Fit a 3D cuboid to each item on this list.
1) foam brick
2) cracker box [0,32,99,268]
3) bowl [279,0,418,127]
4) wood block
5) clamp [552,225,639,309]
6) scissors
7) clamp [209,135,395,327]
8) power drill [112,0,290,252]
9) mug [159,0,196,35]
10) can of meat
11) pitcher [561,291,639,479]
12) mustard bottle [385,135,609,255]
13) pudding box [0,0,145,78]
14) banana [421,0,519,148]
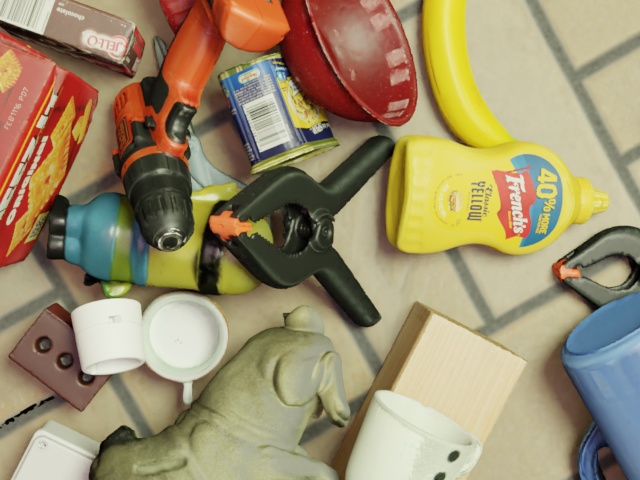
[{"bbox_3d":[-0.210,0.097,0.891,0.078,0.051,0.053,38,89,-5],"label":"foam brick"},{"bbox_3d":[-0.238,-0.061,0.799,0.072,0.214,0.164,25,91,-5],"label":"cracker box"},{"bbox_3d":[0.015,-0.158,0.862,0.055,0.161,0.162,-22,95,30],"label":"bowl"},{"bbox_3d":[0.079,0.166,0.897,0.091,0.090,0.206,27,91,-5],"label":"wood block"},{"bbox_3d":[0.293,0.036,0.931,0.171,0.039,0.120,-9,88,2],"label":"clamp"},{"bbox_3d":[-0.091,-0.073,0.909,0.096,0.016,0.202,-1,94,-6],"label":"scissors"},{"bbox_3d":[-0.006,0.001,0.852,0.036,0.209,0.164,6,99,38],"label":"clamp"},{"bbox_3d":[-0.095,-0.106,0.792,0.057,0.184,0.188,17,124,-33],"label":"power drill"},{"bbox_3d":[-0.094,-0.223,0.871,0.081,0.093,0.117,-19,64,2],"label":"mug"},{"bbox_3d":[-0.033,-0.104,0.868,0.057,0.102,0.084,-20,92,21],"label":"can of meat"},{"bbox_3d":[0.296,0.170,0.889,0.149,0.145,0.243,-35,98,-10],"label":"pitcher"},{"bbox_3d":[0.154,-0.036,0.898,0.191,0.058,0.096,2,101,-15],"label":"mustard bottle"},{"bbox_3d":[-0.201,-0.169,0.859,0.113,0.090,0.039,21,89,-4],"label":"pudding box"},{"bbox_3d":[0.121,-0.156,0.912,0.069,0.037,0.198,-21,96,-23],"label":"banana"}]
